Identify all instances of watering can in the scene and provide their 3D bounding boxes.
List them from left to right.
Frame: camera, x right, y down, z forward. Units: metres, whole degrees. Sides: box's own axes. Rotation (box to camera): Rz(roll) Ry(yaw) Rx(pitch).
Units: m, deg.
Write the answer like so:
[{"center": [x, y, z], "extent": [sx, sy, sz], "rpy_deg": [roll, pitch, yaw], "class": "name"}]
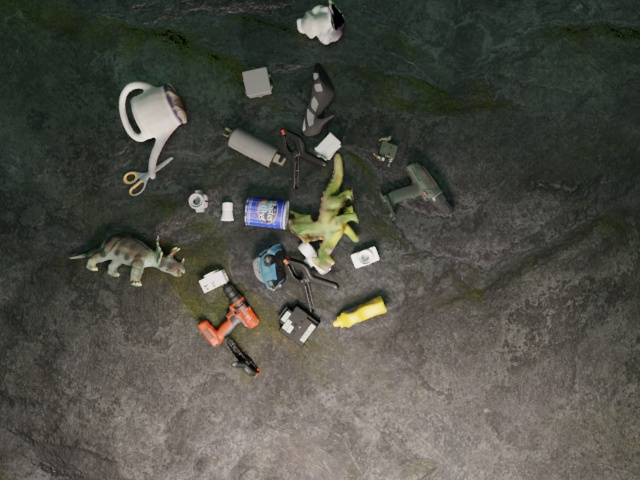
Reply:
[{"center": [-0.573, -0.409, 1.819], "extent": [0.224, 0.104, 0.348], "rpy_deg": [-23, 88, 2], "class": "watering can"}]

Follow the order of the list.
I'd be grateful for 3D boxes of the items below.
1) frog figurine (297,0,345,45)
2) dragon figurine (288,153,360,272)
[{"center": [0.003, -0.756, 1.818], "extent": [0.158, 0.124, 0.136], "rpy_deg": [-12, 101, 38], "class": "frog figurine"}, {"center": [0.005, -0.090, 1.790], "extent": [0.243, 0.120, 0.416], "rpy_deg": [-13, 73, -1], "class": "dragon figurine"}]
